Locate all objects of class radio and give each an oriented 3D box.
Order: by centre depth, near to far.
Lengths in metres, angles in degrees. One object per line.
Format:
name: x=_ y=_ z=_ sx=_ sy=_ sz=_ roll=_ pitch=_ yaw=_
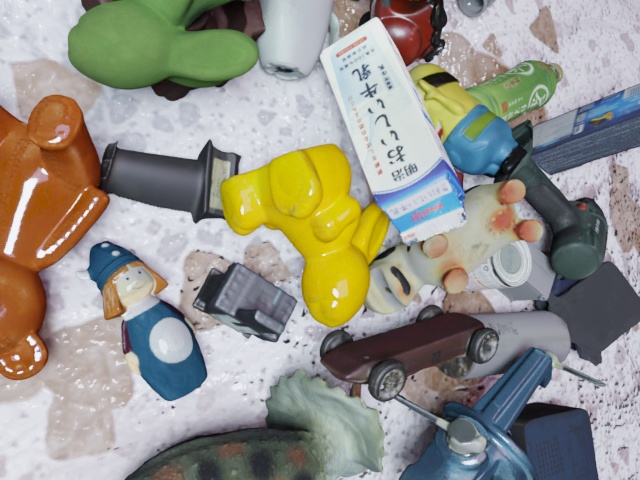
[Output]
radio: x=0.289 y=0.327 z=0.679 sx=0.131 sy=0.073 sz=0.229 roll=-4 pitch=85 yaw=-31

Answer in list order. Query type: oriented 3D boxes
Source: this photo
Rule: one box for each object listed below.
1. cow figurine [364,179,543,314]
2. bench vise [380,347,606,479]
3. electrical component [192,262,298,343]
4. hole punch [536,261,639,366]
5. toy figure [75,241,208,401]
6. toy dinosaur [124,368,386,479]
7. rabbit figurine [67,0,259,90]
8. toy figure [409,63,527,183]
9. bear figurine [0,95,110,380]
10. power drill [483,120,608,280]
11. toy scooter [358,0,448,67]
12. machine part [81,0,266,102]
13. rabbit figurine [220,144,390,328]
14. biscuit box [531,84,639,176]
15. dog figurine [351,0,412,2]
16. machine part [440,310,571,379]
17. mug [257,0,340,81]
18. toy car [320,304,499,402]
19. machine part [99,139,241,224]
cow figurine: x=0.124 y=0.010 z=0.583 sx=0.195 sy=0.127 sz=0.085 roll=-35 pitch=99 yaw=-3
bench vise: x=0.182 y=0.196 z=0.574 sx=0.240 sy=0.129 sz=0.223 roll=-42 pitch=133 yaw=-19
electrical component: x=-0.064 y=0.058 z=0.495 sx=0.075 sy=0.119 sz=0.048 roll=34 pitch=67 yaw=-19
hole punch: x=0.374 y=0.090 z=0.770 sx=0.116 sy=0.092 sz=0.142 roll=-40 pitch=107 yaw=2
toy figure: x=-0.155 y=0.067 z=0.480 sx=0.154 sy=0.058 sz=0.064 roll=61 pitch=21 yaw=-5
toy dinosaur: x=-0.089 y=0.231 z=0.460 sx=0.405 sy=0.131 sz=0.192 roll=-8 pitch=73 yaw=-26
rabbit figurine: x=-0.132 y=-0.194 z=0.455 sx=0.159 sy=0.121 sz=0.170 roll=35 pitch=82 yaw=-28
toy figure: x=0.170 y=-0.142 z=0.663 sx=0.180 sy=0.082 sz=0.089 roll=40 pitch=44 yaw=13
bear figurine: x=-0.245 y=-0.003 z=0.403 sx=0.120 sy=0.132 sz=0.196 roll=14 pitch=68 yaw=4
power drill: x=0.319 y=-0.060 z=0.745 sx=0.207 sy=0.086 sz=0.232 roll=51 pitch=36 yaw=-12
toy scooter: x=0.107 y=-0.265 z=0.601 sx=0.135 sy=0.183 sz=0.075 roll=8 pitch=57 yaw=14
machine part: x=-0.145 y=-0.229 z=0.535 sx=0.179 sy=0.056 sz=0.179 roll=6 pitch=78 yaw=-29
rabbit figurine: x=-0.001 y=-0.002 z=0.538 sx=0.162 sy=0.122 sz=0.173 roll=-18 pitch=87 yaw=-58
biscuit box: x=0.391 y=-0.154 z=0.741 sx=0.062 sy=0.203 sz=0.059 roll=32 pitch=66 yaw=-23
dog figurine: x=0.120 y=-0.359 z=0.629 sx=0.172 sy=0.191 sz=0.121 roll=30 pitch=68 yaw=-20
machine part: x=0.229 y=0.128 z=0.674 sx=0.243 sy=0.079 sz=0.079 roll=3 pitch=80 yaw=-29
mug: x=-0.024 y=-0.231 z=0.597 sx=0.109 sy=0.081 sz=0.107 roll=16 pitch=84 yaw=-51
toy car: x=0.090 y=0.112 z=0.537 sx=0.202 sy=0.089 sz=0.053 roll=-10 pitch=112 yaw=-37
machine part: x=-0.142 y=-0.059 z=0.519 sx=0.139 sy=0.039 sz=0.084 roll=3 pitch=88 yaw=-31
